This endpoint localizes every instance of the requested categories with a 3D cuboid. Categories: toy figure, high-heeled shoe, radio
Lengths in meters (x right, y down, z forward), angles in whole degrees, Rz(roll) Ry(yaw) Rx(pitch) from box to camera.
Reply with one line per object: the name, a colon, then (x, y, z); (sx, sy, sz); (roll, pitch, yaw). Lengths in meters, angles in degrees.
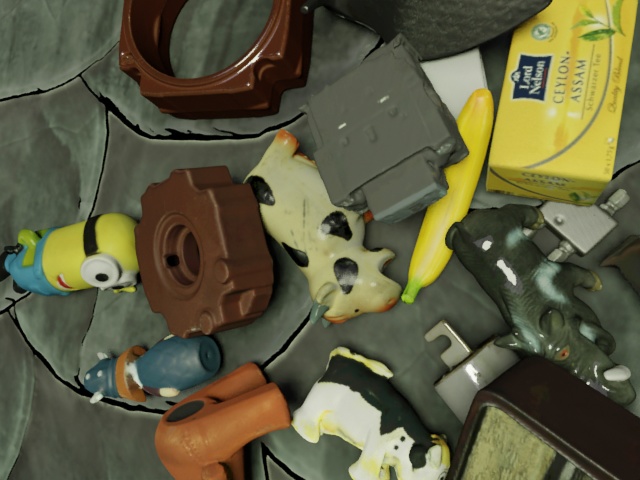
toy figure: (-0.182, 0.141, 0.575); (0.155, 0.064, 0.057); (-17, 116, 18)
high-heeled shoe: (0.094, -0.238, 0.504); (0.249, 0.086, 0.145); (13, 45, 25)
radio: (0.155, 0.210, 0.378); (0.131, 0.073, 0.229); (31, 126, 38)
toy figure: (-0.282, 0.018, 0.610); (0.180, 0.082, 0.089); (-5, 84, 19)

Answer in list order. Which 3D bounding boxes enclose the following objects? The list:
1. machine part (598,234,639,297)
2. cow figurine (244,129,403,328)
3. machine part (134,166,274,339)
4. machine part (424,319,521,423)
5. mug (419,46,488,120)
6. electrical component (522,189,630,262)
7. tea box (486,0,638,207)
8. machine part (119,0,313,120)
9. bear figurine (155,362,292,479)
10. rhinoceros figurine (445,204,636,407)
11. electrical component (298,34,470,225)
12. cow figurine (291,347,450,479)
machine part: (0.296, 0.057, 0.440); (0.139, 0.084, 0.039); (56, 135, 24)
cow figurine: (-0.001, -0.002, 0.526); (0.195, 0.085, 0.127); (40, 89, 15)
machine part: (-0.123, 0.013, 0.537); (0.180, 0.056, 0.179); (8, 101, 43)
machine part: (0.179, 0.167, 0.452); (0.079, 0.079, 0.243); (-41, 73, 8)
mug: (0.108, -0.128, 0.519); (0.107, 0.081, 0.109); (-8, 109, 22)
electrical component: (0.231, -0.020, 0.491); (0.094, 0.021, 0.063); (-45, 72, 8)
tea box: (0.210, -0.124, 0.475); (0.098, 0.068, 0.169); (9, 77, 17)
machine part: (-0.113, -0.241, 0.590); (0.201, 0.087, 0.201); (2, 85, 17)
bear figurine: (-0.072, 0.237, 0.505); (0.132, 0.120, 0.195); (-24, 97, -19)
rhinoceros figurine: (0.181, 0.052, 0.440); (0.073, 0.112, 0.190); (-45, 66, 33)
electrical component: (0.054, -0.083, 0.451); (0.115, 0.058, 0.134); (-31, 68, 26)
cow figurine: (0.063, 0.176, 0.494); (0.167, 0.068, 0.098); (32, 86, 17)
